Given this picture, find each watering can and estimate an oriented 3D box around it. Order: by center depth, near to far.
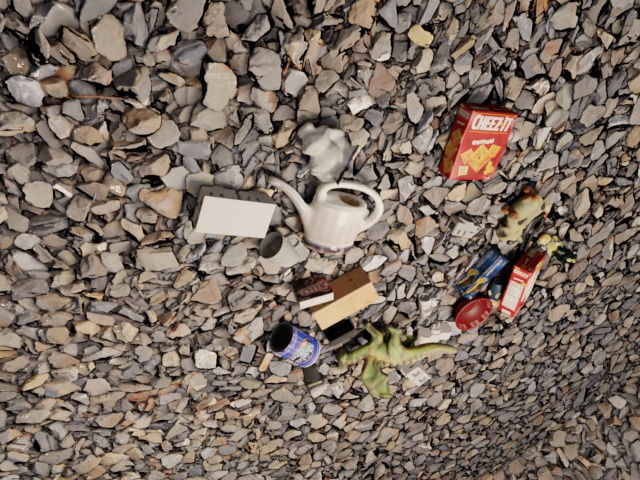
[{"bbox_3d":[0.004,-0.071,1.411,0.347,0.106,0.220,6,120,-19],"label":"watering can"}]

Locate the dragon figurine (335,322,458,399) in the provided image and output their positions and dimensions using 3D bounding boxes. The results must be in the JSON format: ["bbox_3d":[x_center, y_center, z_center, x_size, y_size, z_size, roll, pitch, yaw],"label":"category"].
[{"bbox_3d":[0.236,0.419,1.748,0.120,0.411,0.246,49,58,-55],"label":"dragon figurine"}]

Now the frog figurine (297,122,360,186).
[{"bbox_3d":[0.009,-0.228,1.314,0.159,0.124,0.135,32,111,0],"label":"frog figurine"}]
